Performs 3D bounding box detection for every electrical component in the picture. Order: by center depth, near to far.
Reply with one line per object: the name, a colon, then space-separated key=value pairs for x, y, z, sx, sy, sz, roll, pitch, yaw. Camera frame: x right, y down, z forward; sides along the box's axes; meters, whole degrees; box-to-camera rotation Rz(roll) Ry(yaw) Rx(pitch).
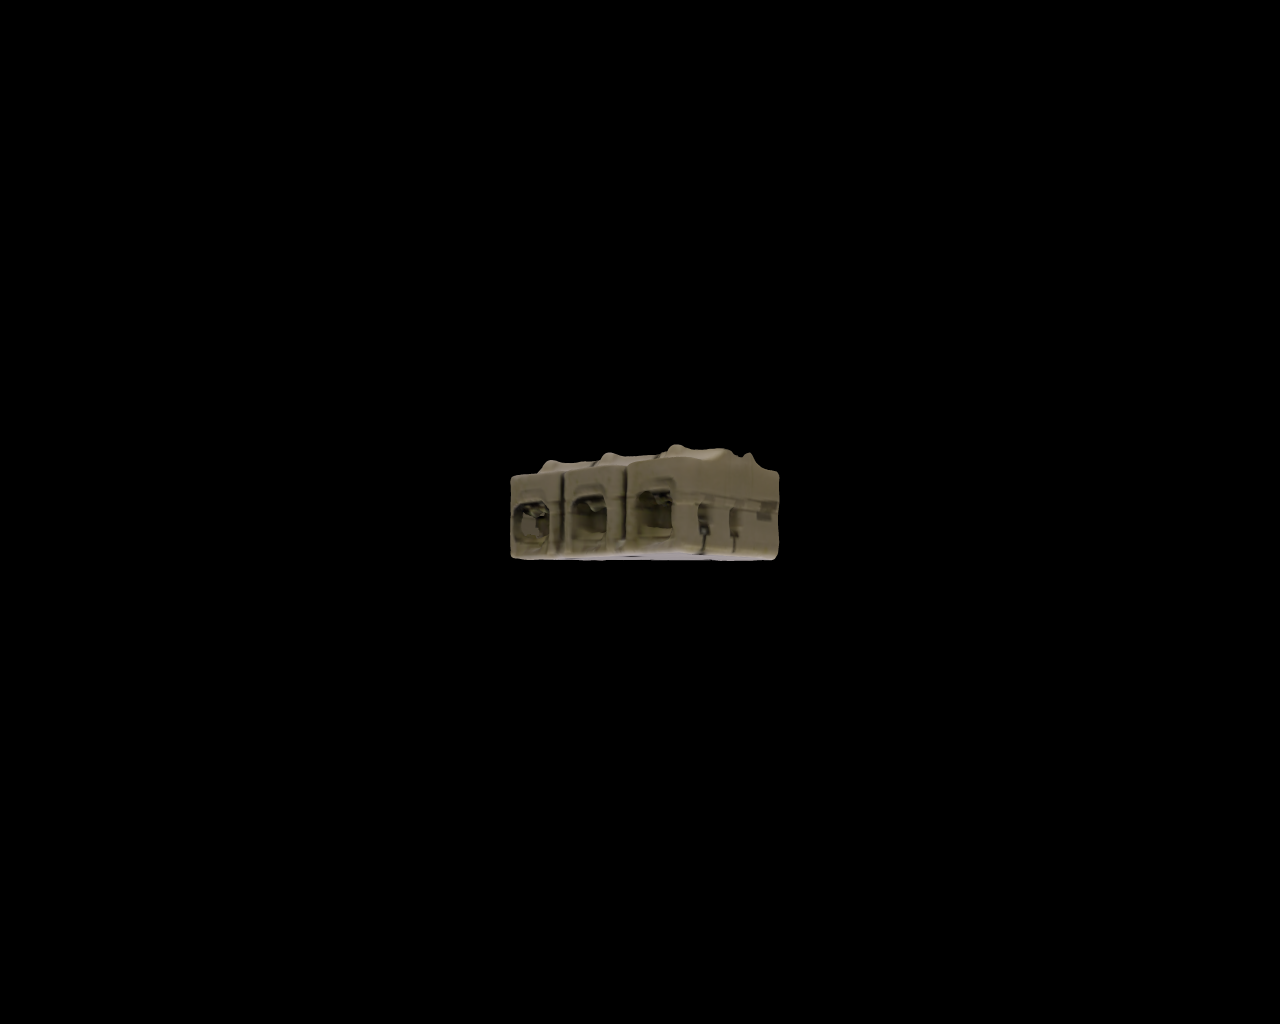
electrical component: x=0.001 y=-0.003 z=0.650 sx=0.150 sy=0.061 sz=0.089 roll=-4 pitch=-6 yaw=43
